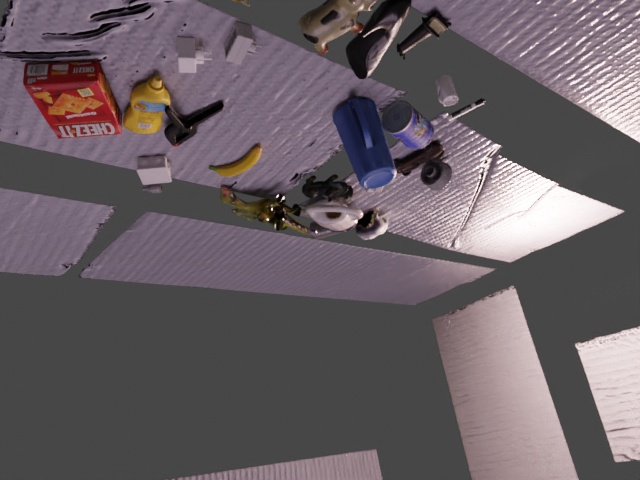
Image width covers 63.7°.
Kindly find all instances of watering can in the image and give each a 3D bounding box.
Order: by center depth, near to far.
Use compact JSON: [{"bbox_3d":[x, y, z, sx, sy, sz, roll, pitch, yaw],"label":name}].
[{"bbox_3d":[0.006,-0.100,1.981,0.347,0.105,0.222,2,169,22],"label":"watering can"}]

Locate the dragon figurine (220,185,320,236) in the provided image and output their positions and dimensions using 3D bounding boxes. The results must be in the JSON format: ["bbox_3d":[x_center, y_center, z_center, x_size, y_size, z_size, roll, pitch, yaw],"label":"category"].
[{"bbox_3d":[-0.204,-0.095,1.894,0.243,0.123,0.405,8,163,40],"label":"dragon figurine"}]

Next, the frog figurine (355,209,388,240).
[{"bbox_3d":[0.226,-0.048,2.161,0.136,0.125,0.157,-37,137,11],"label":"frog figurine"}]
